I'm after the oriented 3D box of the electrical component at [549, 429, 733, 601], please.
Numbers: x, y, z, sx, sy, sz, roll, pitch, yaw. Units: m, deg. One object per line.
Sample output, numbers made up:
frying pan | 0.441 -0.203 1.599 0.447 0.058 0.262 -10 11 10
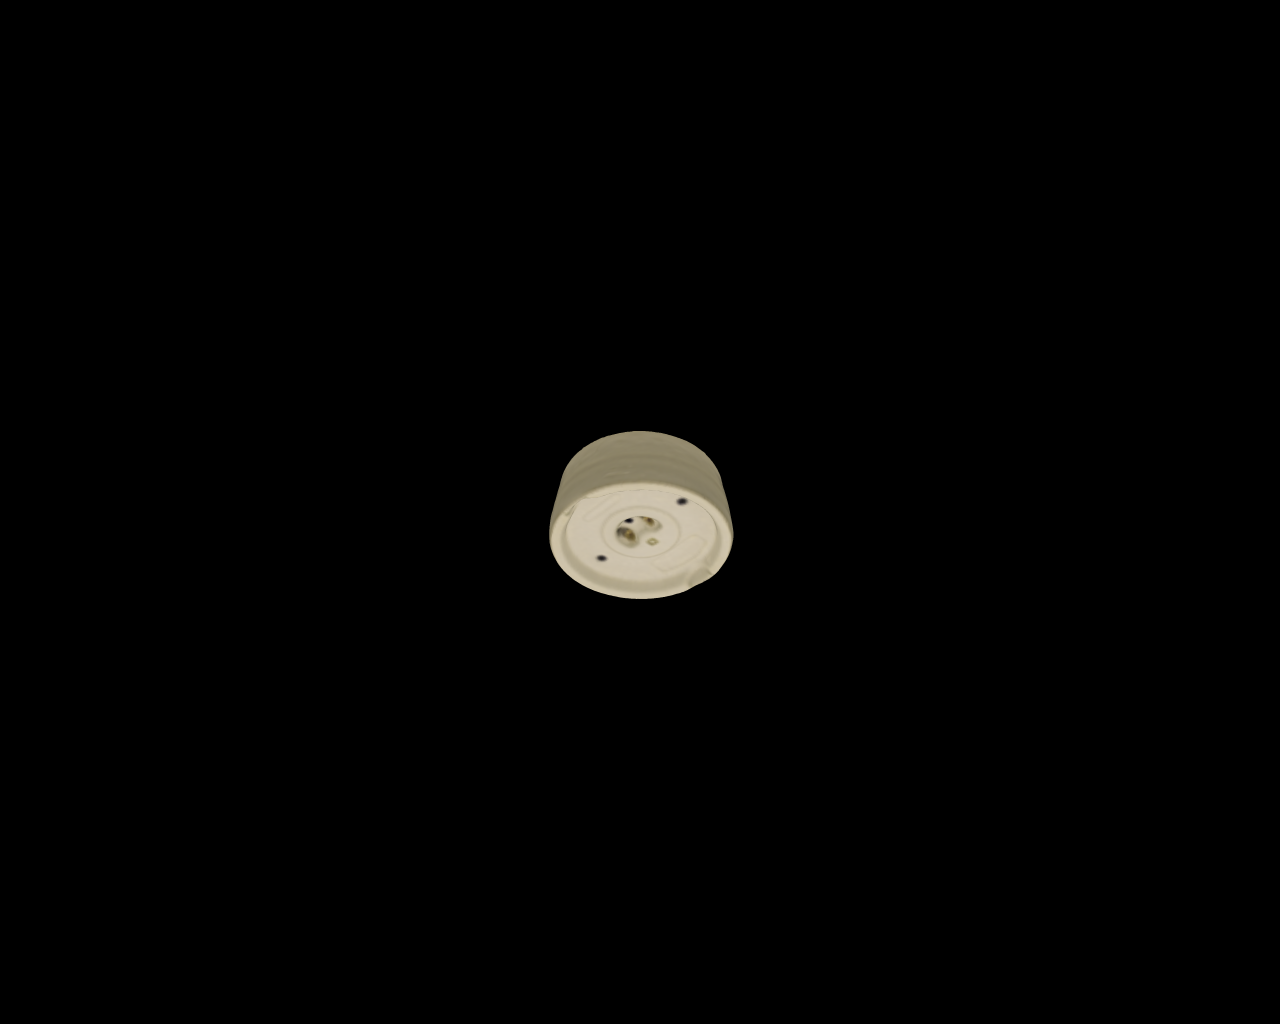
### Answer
electrical component | 0.001 -0.003 0.650 0.108 0.060 0.108 0 -42 0
